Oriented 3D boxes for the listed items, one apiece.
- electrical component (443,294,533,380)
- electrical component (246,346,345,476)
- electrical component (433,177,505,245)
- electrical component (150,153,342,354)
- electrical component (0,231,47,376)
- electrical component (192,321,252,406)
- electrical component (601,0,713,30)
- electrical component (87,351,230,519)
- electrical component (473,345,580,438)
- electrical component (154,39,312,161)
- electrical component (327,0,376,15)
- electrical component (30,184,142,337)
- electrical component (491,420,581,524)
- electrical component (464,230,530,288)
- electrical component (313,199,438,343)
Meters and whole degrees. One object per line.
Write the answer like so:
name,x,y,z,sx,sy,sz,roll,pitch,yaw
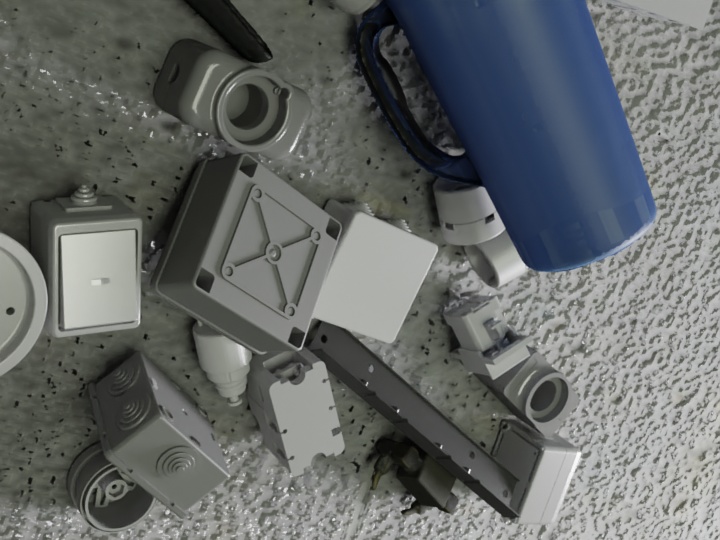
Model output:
electrical component,0.107,0.055,0.930,0.042,0.081,0.063,-30,100,-19
electrical component,-0.054,0.107,0.854,0.050,0.056,0.089,-25,121,-22
electrical component,0.089,-0.054,0.882,0.055,0.055,0.047,-29,118,-20
electrical component,-0.079,-0.010,0.766,0.109,0.056,0.108,36,62,-37
electrical component,-0.260,0.015,0.681,0.108,0.060,0.108,-13,115,-28
electrical component,-0.102,0.068,0.817,0.040,0.040,0.078,-21,119,-25
electrical component,0.212,-0.270,0.867,0.186,0.060,0.105,7,105,-35
electrical component,-0.144,0.116,0.775,0.048,0.099,0.099,-38,126,2
electrical component,0.156,0.108,0.991,0.050,0.056,0.089,-49,127,-6
electrical component,-0.085,-0.116,0.741,0.095,0.059,0.053,20,98,-37
electrical component,-0.015,-0.211,0.755,0.055,0.045,0.045,28,93,-38
electrical component,-0.183,-0.008,0.721,0.062,0.061,0.096,-6,113,-31
electrical component,0.162,0.199,1.028,0.061,0.062,0.096,11,103,-35
electrical component,0.122,-0.017,0.919,0.047,0.055,0.055,-32,123,-14
electrical component,0.000,0.000,0.849,0.100,0.048,0.099,21,97,-37
